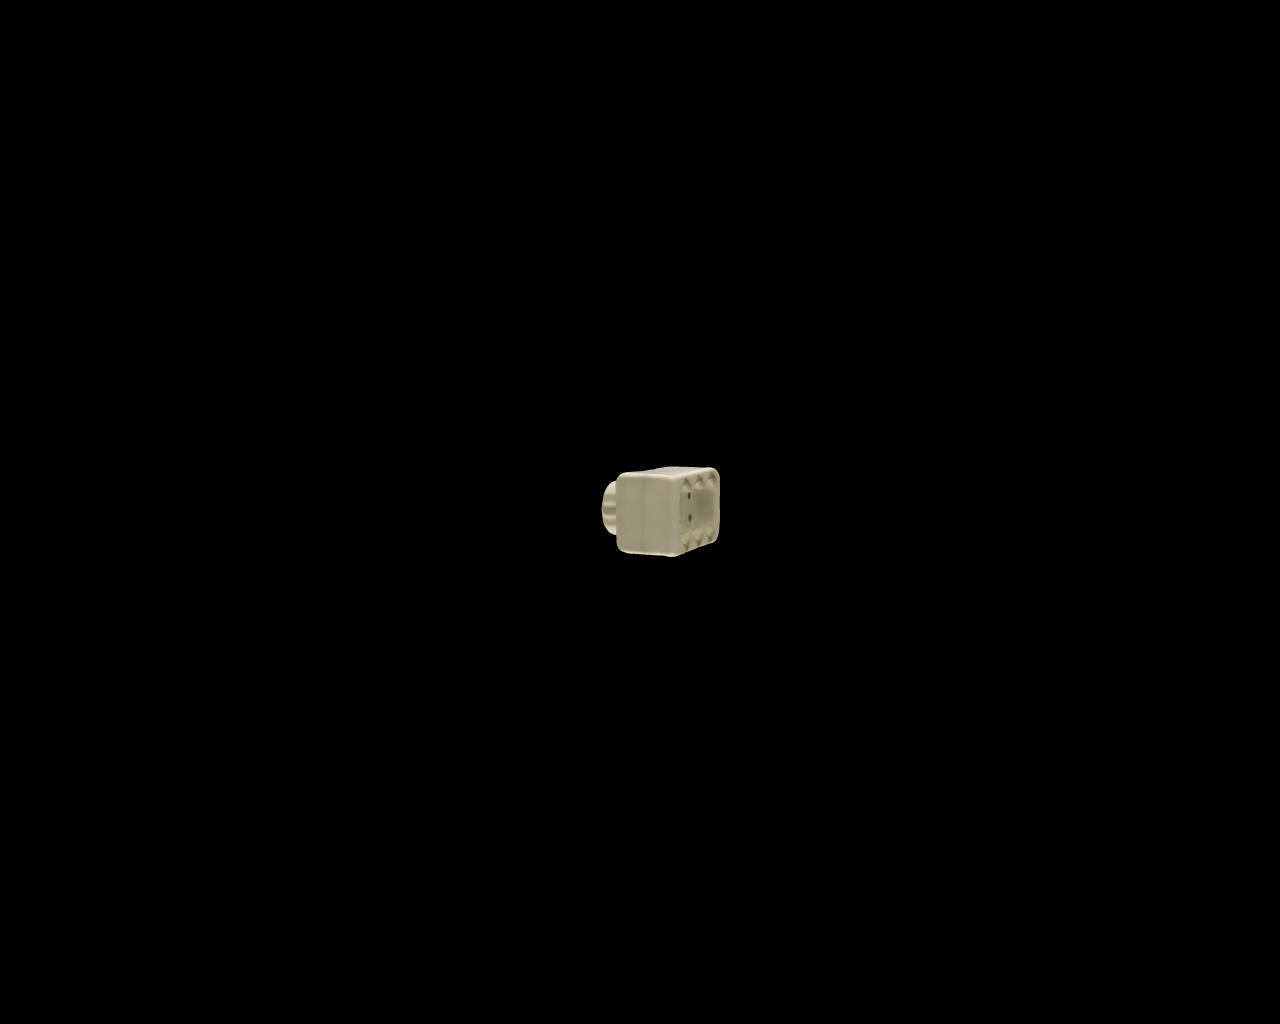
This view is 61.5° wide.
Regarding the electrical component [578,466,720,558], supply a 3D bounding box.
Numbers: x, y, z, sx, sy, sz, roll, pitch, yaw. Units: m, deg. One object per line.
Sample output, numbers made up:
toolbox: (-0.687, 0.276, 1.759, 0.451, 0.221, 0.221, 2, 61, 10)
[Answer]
electrical component: (0.001, -0.003, 0.650, 0.077, 0.047, 0.066, 4, 8, 28)
